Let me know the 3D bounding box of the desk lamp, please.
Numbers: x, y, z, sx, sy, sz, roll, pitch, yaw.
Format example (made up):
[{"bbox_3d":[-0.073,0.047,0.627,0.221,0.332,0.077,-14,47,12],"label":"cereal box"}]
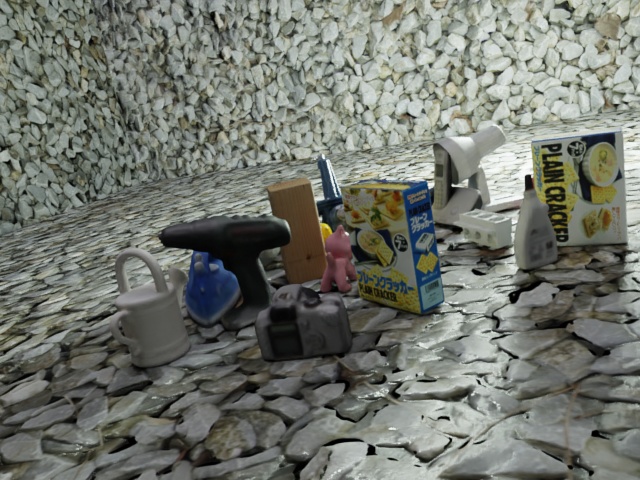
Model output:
[{"bbox_3d":[0.403,-0.177,1.463,0.203,0.214,0.117,-14,15,-10],"label":"desk lamp"}]

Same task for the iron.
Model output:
[{"bbox_3d":[-0.230,0.066,1.167,0.118,0.141,0.258,-12,15,-4],"label":"iron"}]

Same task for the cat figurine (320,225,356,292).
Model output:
[{"bbox_3d":[0.037,0.031,1.151,0.067,0.118,0.128,-5,16,20],"label":"cat figurine"}]

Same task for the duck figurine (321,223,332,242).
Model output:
[{"bbox_3d":[0.012,0.005,1.325,0.078,0.086,0.104,-21,18,-32],"label":"duck figurine"}]

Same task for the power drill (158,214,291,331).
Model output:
[{"bbox_3d":[-0.155,0.051,1.040,0.230,0.208,0.075,-17,16,-20],"label":"power drill"}]

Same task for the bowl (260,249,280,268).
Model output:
[{"bbox_3d":[-0.164,0.033,1.370,0.167,0.075,0.167,-10,15,3],"label":"bowl"}]

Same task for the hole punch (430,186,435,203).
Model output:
[{"bbox_3d":[0.297,-0.110,1.532,0.100,0.091,0.109,2,20,40],"label":"hole punch"}]

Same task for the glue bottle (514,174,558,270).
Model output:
[{"bbox_3d":[0.386,-0.036,1.040,0.078,0.173,0.037,-15,16,-13],"label":"glue bottle"}]

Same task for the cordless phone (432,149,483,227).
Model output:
[{"bbox_3d":[0.324,-0.128,1.395,0.094,0.185,0.147,-18,17,-23],"label":"cordless phone"}]

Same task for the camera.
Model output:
[{"bbox_3d":[-0.022,0.115,0.918,0.143,0.101,0.137,-8,15,12],"label":"camera"}]

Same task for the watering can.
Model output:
[{"bbox_3d":[-0.289,0.103,0.971,0.101,0.194,0.173,-9,15,7],"label":"watering can"}]

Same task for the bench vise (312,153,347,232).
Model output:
[{"bbox_3d":[0.043,-0.111,1.466,0.122,0.220,0.206,-19,17,-26],"label":"bench vise"}]
